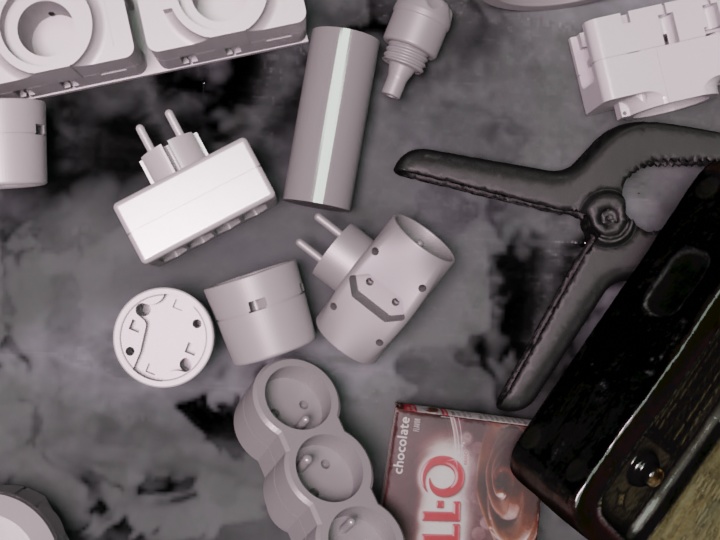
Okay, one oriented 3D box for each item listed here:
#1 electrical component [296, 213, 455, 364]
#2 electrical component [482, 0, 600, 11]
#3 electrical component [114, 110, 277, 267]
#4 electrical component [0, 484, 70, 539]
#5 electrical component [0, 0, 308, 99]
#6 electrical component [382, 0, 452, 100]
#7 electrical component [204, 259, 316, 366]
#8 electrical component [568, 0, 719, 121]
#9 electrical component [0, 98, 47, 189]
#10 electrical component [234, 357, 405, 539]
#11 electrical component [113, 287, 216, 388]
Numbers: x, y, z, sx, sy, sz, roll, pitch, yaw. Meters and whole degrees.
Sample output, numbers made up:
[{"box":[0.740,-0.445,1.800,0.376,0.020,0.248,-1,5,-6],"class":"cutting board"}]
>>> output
[{"box":[0.000,0.000,0.612,0.079,0.043,0.077,38,107,3],"class":"electrical component"},{"box":[0.115,-0.194,0.603,0.108,0.108,0.060,-7,83,-3],"class":"electrical component"},{"box":[-0.102,-0.054,0.618,0.083,0.047,0.075,-28,89,-3],"class":"electrical component"},{"box":[-0.205,0.162,0.606,0.080,0.051,0.080,0,89,-2],"class":"electrical component"},{"box":[-0.132,-0.168,0.612,0.186,0.060,0.105,-12,89,-3],"class":"electrical component"},{"box":[0.029,-0.131,0.632,0.035,0.035,0.061,22,91,-2],"class":"electrical component"},{"box":[-0.056,0.025,0.615,0.055,0.055,0.047,-18,93,-3],"class":"electrical component"},{"box":[0.176,-0.122,0.630,0.089,0.050,0.055,-13,89,-3],"class":"electrical component"},{"box":[-0.205,-0.070,0.611,0.055,0.055,0.047,-4,93,-3],"class":"electrical component"},{"box":[-0.030,0.126,0.607,0.052,0.073,0.138,-12,64,-32],"class":"electrical component"},{"box":[-0.109,0.038,0.615,0.055,0.047,0.055,0,89,-2],"class":"electrical component"}]
